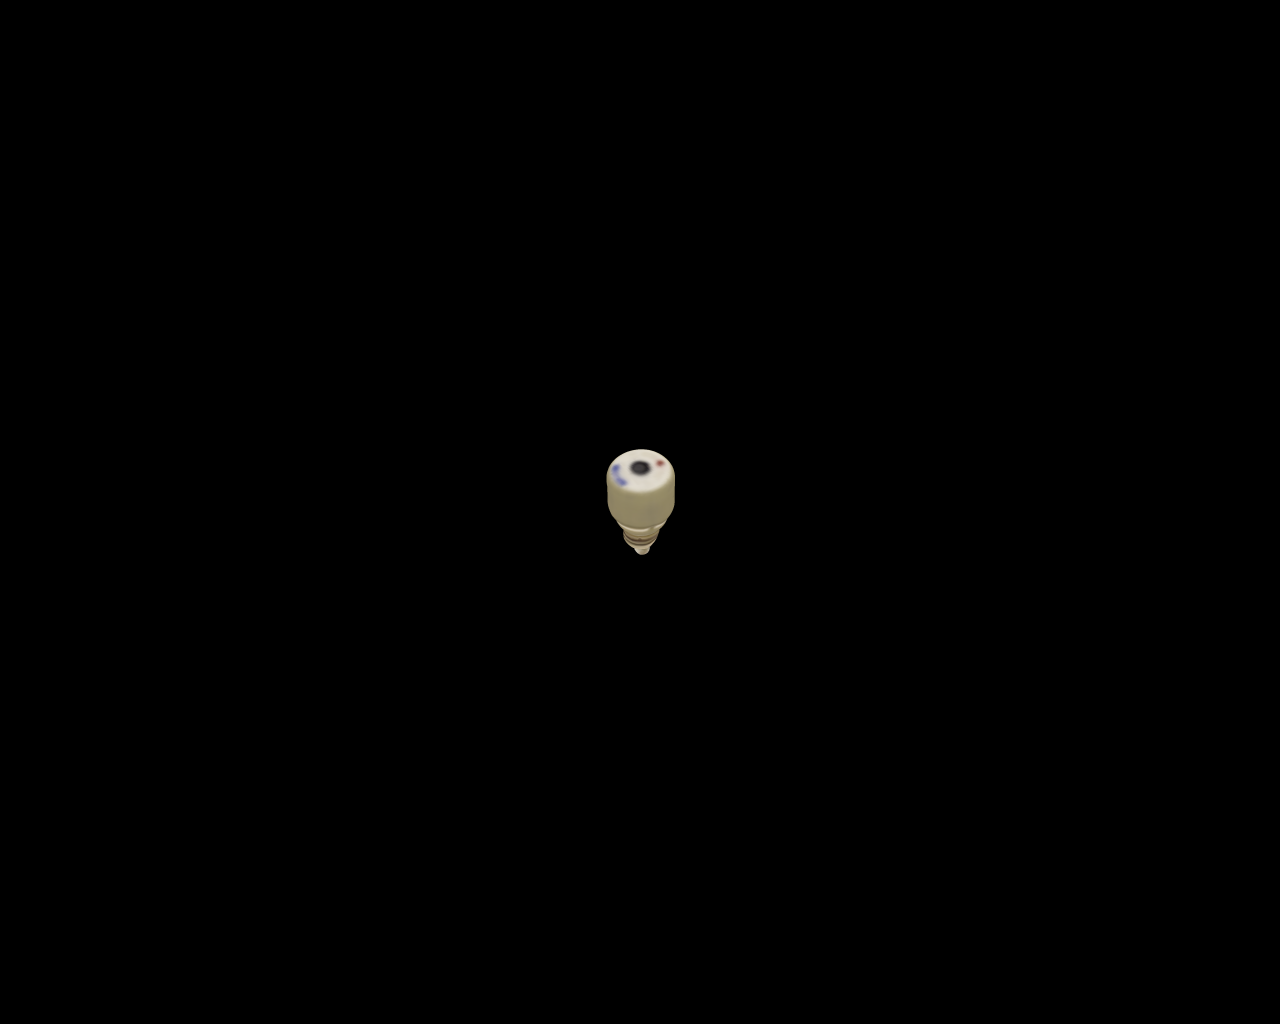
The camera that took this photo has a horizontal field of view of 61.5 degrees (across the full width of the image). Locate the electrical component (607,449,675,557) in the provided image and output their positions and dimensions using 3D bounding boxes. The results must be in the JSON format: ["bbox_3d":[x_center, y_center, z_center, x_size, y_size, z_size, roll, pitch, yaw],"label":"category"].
[{"bbox_3d":[0.001,-0.003,0.650,0.040,0.040,0.078,0,-43,0],"label":"electrical component"}]
